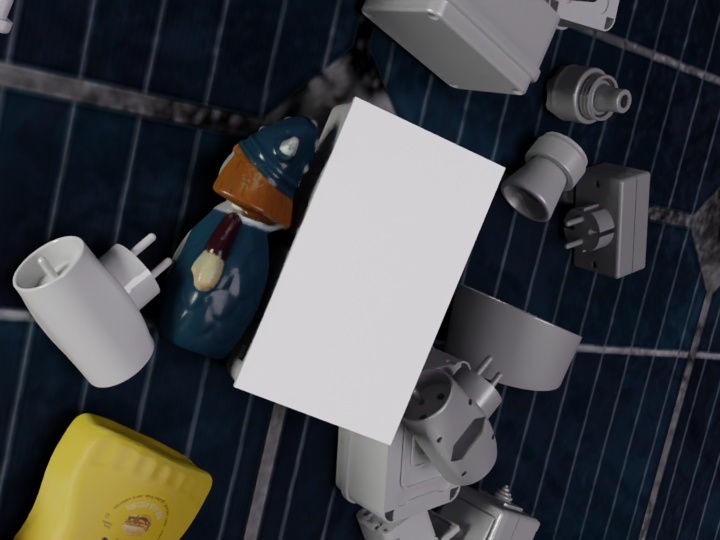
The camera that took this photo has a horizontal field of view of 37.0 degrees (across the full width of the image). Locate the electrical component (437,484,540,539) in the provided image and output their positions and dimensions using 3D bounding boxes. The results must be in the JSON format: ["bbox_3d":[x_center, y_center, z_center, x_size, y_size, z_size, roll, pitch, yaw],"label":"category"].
[{"bbox_3d":[0.093,0.214,0.856,0.061,0.062,0.096,26,87,-43],"label":"electrical component"}]

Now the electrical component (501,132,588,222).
[{"bbox_3d":[0.140,-0.071,0.814,0.055,0.045,0.045,-51,130,-17],"label":"electrical component"}]

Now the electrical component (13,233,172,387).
[{"bbox_3d":[-0.140,0.012,0.602,0.079,0.043,0.077,-44,128,-22],"label":"electrical component"}]

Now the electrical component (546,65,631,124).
[{"bbox_3d":[0.175,-0.131,0.812,0.043,0.062,0.043,-15,113,-37],"label":"electrical component"}]

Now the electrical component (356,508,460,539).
[{"bbox_3d":[0.030,0.201,0.813,0.081,0.042,0.063,-34,120,-28],"label":"electrical component"}]

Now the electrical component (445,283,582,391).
[{"bbox_3d":[0.112,0.047,0.795,0.099,0.099,0.064,3,108,-41],"label":"electrical component"}]

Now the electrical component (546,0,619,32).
[{"bbox_3d":[0.145,-0.230,0.757,0.078,0.057,0.113,3,102,-41],"label":"electrical component"}]

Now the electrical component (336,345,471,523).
[{"bbox_3d":[0.029,0.113,0.771,0.078,0.057,0.113,-10,110,-39],"label":"electrical component"}]

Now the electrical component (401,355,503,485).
[{"bbox_3d":[0.069,0.093,0.729,0.079,0.043,0.077,-49,130,-18],"label":"electrical component"}]

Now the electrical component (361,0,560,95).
[{"bbox_3d":[0.065,-0.165,0.696,0.113,0.078,0.057,30,81,-42],"label":"electrical component"}]

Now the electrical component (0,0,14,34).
[{"bbox_3d":[-0.196,-0.150,0.463,0.100,0.100,0.048,15,107,-43],"label":"electrical component"}]

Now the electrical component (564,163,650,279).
[{"bbox_3d":[0.191,-0.036,0.868,0.076,0.047,0.083,-18,115,-36],"label":"electrical component"}]

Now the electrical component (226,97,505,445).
[{"bbox_3d":[0.000,0.000,0.679,0.105,0.060,0.186,23,89,-16],"label":"electrical component"}]
